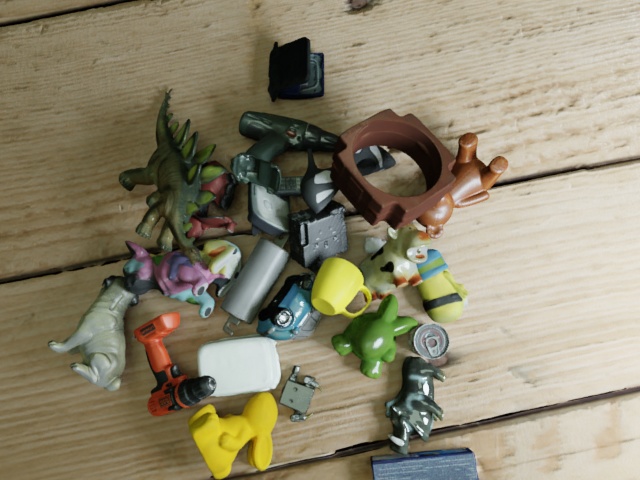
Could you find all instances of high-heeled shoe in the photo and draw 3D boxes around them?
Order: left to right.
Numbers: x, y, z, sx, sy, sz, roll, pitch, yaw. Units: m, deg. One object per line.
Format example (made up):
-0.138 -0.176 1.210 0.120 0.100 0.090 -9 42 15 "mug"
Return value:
0.070 -0.121 1.101 0.249 0.086 0.145 -1 68 -27 "high-heeled shoe"

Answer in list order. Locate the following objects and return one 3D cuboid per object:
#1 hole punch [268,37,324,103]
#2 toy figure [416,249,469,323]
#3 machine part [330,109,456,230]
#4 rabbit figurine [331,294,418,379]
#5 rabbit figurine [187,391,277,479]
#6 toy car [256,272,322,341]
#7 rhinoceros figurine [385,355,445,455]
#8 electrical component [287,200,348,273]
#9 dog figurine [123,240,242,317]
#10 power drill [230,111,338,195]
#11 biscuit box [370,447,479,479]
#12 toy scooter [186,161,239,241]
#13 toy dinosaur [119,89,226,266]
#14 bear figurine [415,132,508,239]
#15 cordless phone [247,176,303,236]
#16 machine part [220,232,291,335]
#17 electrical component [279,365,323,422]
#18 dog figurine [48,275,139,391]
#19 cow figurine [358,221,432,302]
-0.050 -0.374 1.200 0.116 0.092 0.142 -5 81 32 "hole punch"
0.230 0.084 1.101 0.089 0.082 0.180 -30 83 -2 "toy figure"
0.136 -0.133 1.017 0.201 0.087 0.201 -33 74 -23 "machine part"
0.113 0.191 1.040 0.159 0.170 0.121 -41 82 -4 "rabbit figurine"
-0.153 0.374 1.052 0.173 0.122 0.162 -31 83 -22 "rabbit figurine"
-0.050 0.147 1.098 0.103 0.109 0.161 43 67 -15 "toy car"
0.186 0.327 1.063 0.112 0.073 0.190 13 80 3 "rhinoceros figurine"
-0.002 -0.003 1.100 0.115 0.134 0.058 -22 35 -26 "electrical component"
-0.296 0.051 1.113 0.219 0.108 0.191 24 57 20 "dog figurine"
-0.078 -0.189 1.124 0.232 0.086 0.207 20 51 6 "power drill"
0.202 0.448 1.047 0.203 0.059 0.063 -6 79 2 "biscuit box"
-0.222 -0.077 1.138 0.135 0.075 0.184 15 81 27 "toy scooter"
-0.302 -0.140 1.105 0.198 0.105 0.472 -35 56 10 "toy dinosaur"
0.268 -0.106 1.102 0.196 0.131 0.120 -35 67 -18 "bear figurine"
-0.058 -0.078 1.123 0.184 0.088 0.147 -3 48 -4 "cordless phone"
-0.133 0.084 1.117 0.079 0.079 0.243 29 84 7 "machine part"
-0.040 0.315 1.088 0.078 0.045 0.102 26 82 5 "electrical component"
-0.419 0.185 1.094 0.172 0.121 0.190 42 77 -2 "dog figurine"
0.149 0.036 1.066 0.085 0.195 0.127 -8 70 -37 "cow figurine"
